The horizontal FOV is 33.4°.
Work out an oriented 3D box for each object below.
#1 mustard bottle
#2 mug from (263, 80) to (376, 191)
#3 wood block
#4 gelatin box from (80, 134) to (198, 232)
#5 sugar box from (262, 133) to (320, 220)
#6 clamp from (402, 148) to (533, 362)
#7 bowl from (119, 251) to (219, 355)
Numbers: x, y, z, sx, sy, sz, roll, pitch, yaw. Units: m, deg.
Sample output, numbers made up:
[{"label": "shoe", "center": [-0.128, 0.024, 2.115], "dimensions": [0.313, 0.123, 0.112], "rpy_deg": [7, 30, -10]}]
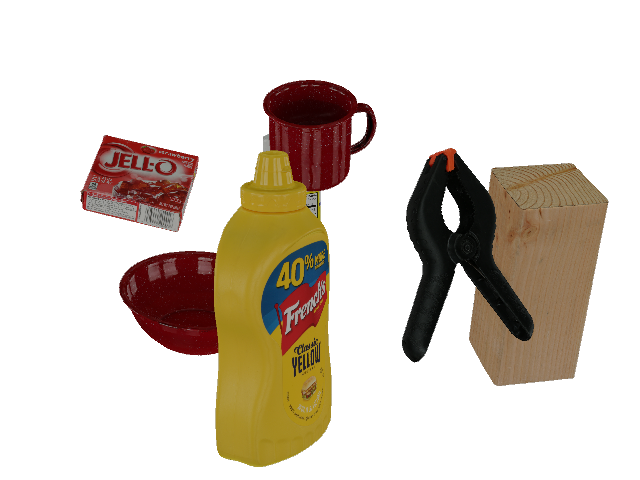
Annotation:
[{"label": "mustard bottle", "center": [-0.029, 0.039, 0.677], "dimensions": [0.058, 0.192, 0.096], "rpy_deg": [9, 18, 32]}, {"label": "mug", "center": [0.001, -0.106, 1.074], "dimensions": [0.117, 0.081, 0.093], "rpy_deg": [-14, 40, -18]}, {"label": "wood block", "center": [0.215, 0.035, 1.080], "dimensions": [0.090, 0.206, 0.090], "rpy_deg": [-4, 30, -11]}, {"label": "gelatin box", "center": [-0.160, -0.052, 0.947], "dimensions": [0.089, 0.073, 0.030], "rpy_deg": [14, -43, -3]}, {"label": "sugar box", "center": [-0.035, -0.033, 1.272], "dimensions": [0.048, 0.176, 0.093], "rpy_deg": [-13, 26, -19]}, {"label": "clamp", "center": [0.103, 0.015, 0.862], "dimensions": [0.120, 0.171, 0.039], "rpy_deg": [-17, -1, -31]}, {"label": "bowl", "center": [-0.127, 0.071, 1.104], "dimensions": [0.162, 0.055, 0.162], "rpy_deg": [5, 27, -3]}]
